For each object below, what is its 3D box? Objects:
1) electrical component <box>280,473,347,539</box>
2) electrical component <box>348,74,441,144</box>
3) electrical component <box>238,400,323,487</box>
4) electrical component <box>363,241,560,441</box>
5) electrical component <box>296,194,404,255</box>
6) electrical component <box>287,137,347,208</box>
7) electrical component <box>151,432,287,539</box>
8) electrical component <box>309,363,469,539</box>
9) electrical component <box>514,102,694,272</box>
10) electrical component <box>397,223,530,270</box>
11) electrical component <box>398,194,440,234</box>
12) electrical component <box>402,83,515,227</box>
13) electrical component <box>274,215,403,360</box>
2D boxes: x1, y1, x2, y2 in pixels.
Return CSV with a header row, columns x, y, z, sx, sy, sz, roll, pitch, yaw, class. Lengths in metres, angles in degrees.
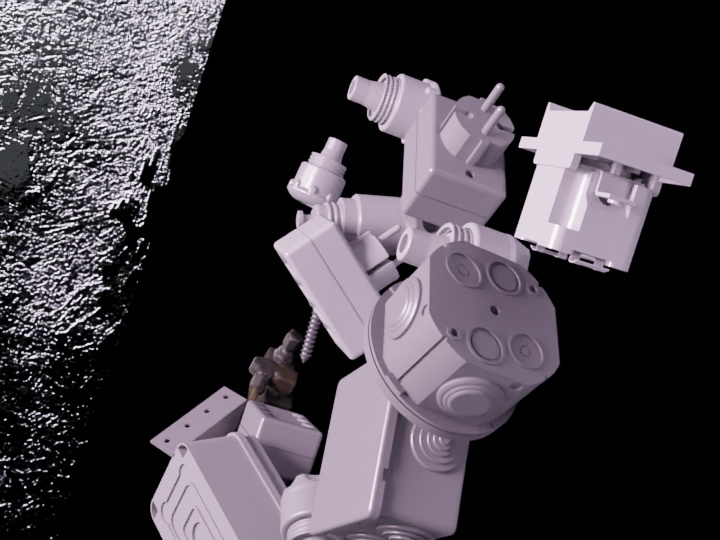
x,y,z,sx,sy,sz,roll,pitch,yaw,class
-0.027,0.157,0.648,0.062,0.043,0.043,-92,26,-48,electrical component
0.023,-0.117,0.755,0.048,0.062,0.048,-161,90,-74,electrical component
-0.067,0.143,0.792,0.066,0.047,0.076,-164,93,-74,electrical component
0.046,0.031,0.480,0.051,0.080,0.080,-49,27,43,electrical component
-0.004,-0.032,0.732,0.040,0.078,0.040,-176,90,-76,electrical component
-0.031,-0.084,0.936,0.062,0.048,0.048,-65,16,-2,electrical component
-0.083,0.172,0.714,0.113,0.057,0.078,53,129,35,electrical component
0.018,0.095,0.557,0.100,0.048,0.099,139,146,-61,electrical component
0.097,-0.034,0.451,0.081,0.042,0.063,-148,74,-75,electrical component
0.050,-0.004,0.536,0.043,0.062,0.043,-161,90,-75,electrical component
0.040,-0.038,0.660,0.061,0.035,0.035,-114,45,-70,electrical component
0.061,-0.071,0.601,0.076,0.047,0.065,125,158,-45,electrical component
0.000,0.000,0.696,0.076,0.083,0.047,-33,15,-6,electrical component
